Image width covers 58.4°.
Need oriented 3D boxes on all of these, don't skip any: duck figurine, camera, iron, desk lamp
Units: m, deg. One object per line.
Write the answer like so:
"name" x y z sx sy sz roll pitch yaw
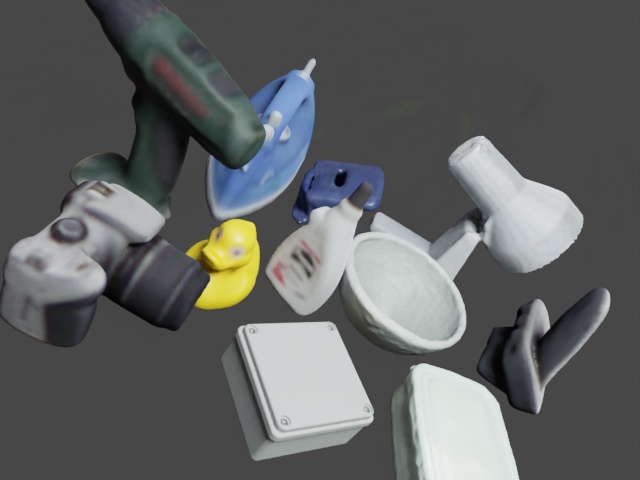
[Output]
"duck figurine" -0.092 0.014 0.583 0.077 0.086 0.105 42 35 9
"camera" -0.169 0.024 0.492 0.137 0.100 0.143 32 35 -5
"iron" -0.063 -0.139 0.735 0.119 0.141 0.258 30 35 -9
"desk lamp" 0.197 -0.020 0.755 0.203 0.213 0.118 31 35 -7

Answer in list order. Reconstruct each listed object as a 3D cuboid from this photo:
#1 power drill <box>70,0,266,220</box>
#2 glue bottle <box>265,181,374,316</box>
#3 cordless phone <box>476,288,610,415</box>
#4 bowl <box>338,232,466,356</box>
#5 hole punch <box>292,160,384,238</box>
"power drill" -0.172 -0.125 0.568 0.229 0.208 0.076 37 35 1
"glue bottle" 0.006 0.002 0.603 0.078 0.173 0.037 47 36 15
"cordless phone" 0.293 0.113 0.707 0.094 0.185 0.148 38 35 3
"bowl" 0.084 0.073 0.672 0.168 0.074 0.167 23 37 -18
"hole punch" 0.025 -0.064 0.767 0.101 0.091 0.108 28 36 -11
